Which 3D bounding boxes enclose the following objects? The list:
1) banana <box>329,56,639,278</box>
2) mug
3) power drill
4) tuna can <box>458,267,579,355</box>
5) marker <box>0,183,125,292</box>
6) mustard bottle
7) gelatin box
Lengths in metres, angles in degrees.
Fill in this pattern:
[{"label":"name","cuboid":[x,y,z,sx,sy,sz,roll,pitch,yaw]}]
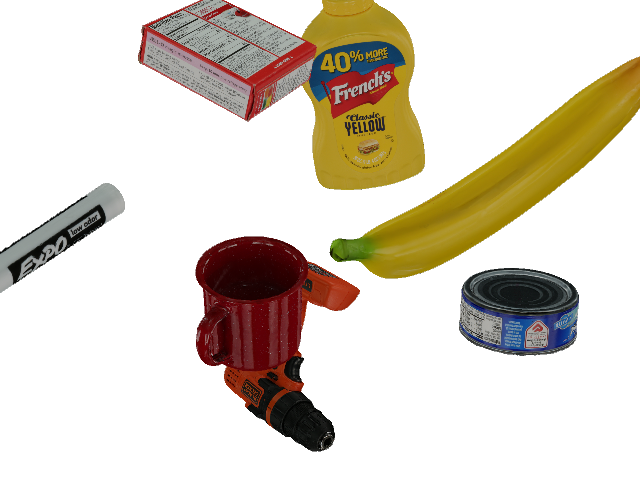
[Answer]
[{"label":"banana","cuboid":[0.098,-0.030,0.585,0.198,0.037,0.069,-33,-12,0]},{"label":"mug","cuboid":[-0.063,0.061,0.890,0.093,0.081,0.117,19,39,24]},{"label":"power drill","cuboid":[-0.024,0.126,1.217,0.057,0.188,0.185,15,10,-45]},{"label":"tuna can","cuboid":[0.145,0.050,0.779,0.086,0.034,0.086,0,21,0]},{"label":"marker","cuboid":[-0.150,0.006,0.549,0.020,0.020,0.120,0,30,44]},{"label":"mustard bottle","cuboid":[0.031,-0.136,0.883,0.096,0.191,0.058,-8,34,3]},{"label":"gelatin box","cuboid":[-0.059,-0.118,0.679,0.089,0.030,0.073,29,40,18]}]
